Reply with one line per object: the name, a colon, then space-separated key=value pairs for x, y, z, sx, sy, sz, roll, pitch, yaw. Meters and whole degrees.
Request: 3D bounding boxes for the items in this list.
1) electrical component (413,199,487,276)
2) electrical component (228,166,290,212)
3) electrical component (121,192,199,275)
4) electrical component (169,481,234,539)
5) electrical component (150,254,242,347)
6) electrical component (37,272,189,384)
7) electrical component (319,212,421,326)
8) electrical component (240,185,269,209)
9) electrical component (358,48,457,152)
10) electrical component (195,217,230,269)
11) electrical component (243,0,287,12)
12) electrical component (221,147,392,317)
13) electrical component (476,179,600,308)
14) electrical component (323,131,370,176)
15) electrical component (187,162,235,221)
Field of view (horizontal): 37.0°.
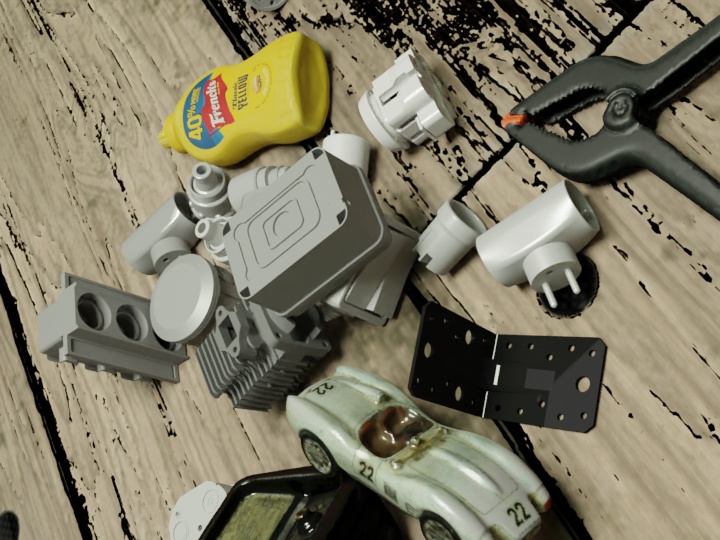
electrical component: x=0.067 y=-0.024 z=0.814 sx=0.046 sy=0.040 sz=0.040 roll=-49 pitch=49 yaw=23
electrical component: x=-0.082 y=-0.074 z=0.957 sx=0.078 sy=0.040 sz=0.040 roll=-19 pitch=62 yaw=33
electrical component: x=-0.181 y=-0.021 z=1.017 sx=0.077 sy=0.043 sz=0.079 roll=-40 pitch=52 yaw=21
electrical component: x=-0.110 y=0.209 z=0.861 sx=0.080 sy=0.051 sz=0.080 roll=-16 pitch=63 yaw=35
electrical component: x=-0.145 y=0.030 z=0.962 sx=0.080 sy=0.051 sz=0.080 roll=-16 pitch=63 yaw=35
electrical component: x=-0.223 y=0.059 z=0.968 sx=0.063 sy=0.121 sz=0.078 roll=-30 pitch=56 yaw=31
electrical component: x=0.000 y=0.000 z=0.844 sx=0.061 sy=0.062 sz=0.096 roll=26 pitch=90 yaw=43
electrical component: x=-0.066 y=-0.032 z=0.901 sx=0.080 sy=0.080 sz=0.051 roll=-16 pitch=58 yaw=35
electrical component: x=0.036 y=-0.132 z=0.870 sx=0.057 sy=0.058 sz=0.078 roll=-34 pitch=54 yaw=21
electrical component: x=-0.118 y=-0.027 z=0.954 sx=0.048 sy=0.062 sz=0.048 roll=-16 pitch=63 yaw=35
electrical component: x=-0.100 y=-0.285 z=1.048 sx=0.047 sy=0.055 sz=0.055 roll=38 pitch=99 yaw=46
electrical component: x=-0.040 y=-0.026 z=0.804 sx=0.113 sy=0.057 sz=0.078 roll=-37 pitch=53 yaw=23
electrical component: x=0.130 y=-0.011 z=0.752 sx=0.077 sy=0.043 sz=0.079 roll=-35 pitch=54 yaw=24
electrical component: x=-0.014 y=-0.078 z=0.902 sx=0.040 sy=0.040 sz=0.078 roll=-8 pitch=69 yaw=38
electrical component: x=-0.138 y=-0.076 z=0.985 sx=0.048 sy=0.062 sz=0.048 roll=-3 pitch=64 yaw=6
